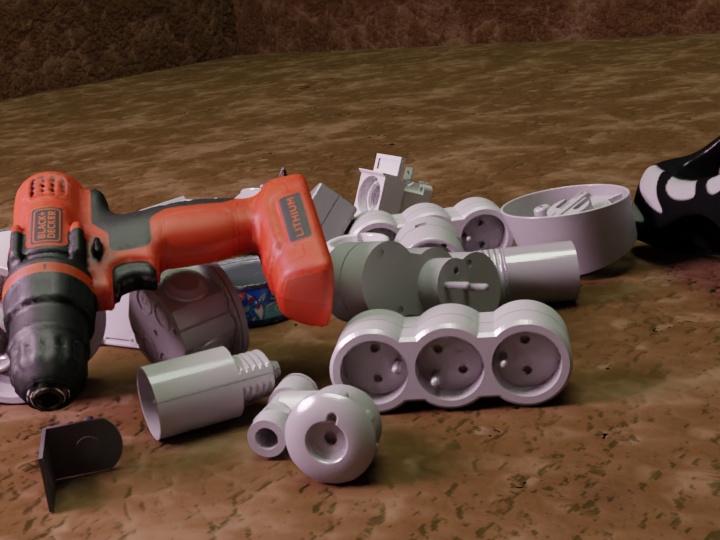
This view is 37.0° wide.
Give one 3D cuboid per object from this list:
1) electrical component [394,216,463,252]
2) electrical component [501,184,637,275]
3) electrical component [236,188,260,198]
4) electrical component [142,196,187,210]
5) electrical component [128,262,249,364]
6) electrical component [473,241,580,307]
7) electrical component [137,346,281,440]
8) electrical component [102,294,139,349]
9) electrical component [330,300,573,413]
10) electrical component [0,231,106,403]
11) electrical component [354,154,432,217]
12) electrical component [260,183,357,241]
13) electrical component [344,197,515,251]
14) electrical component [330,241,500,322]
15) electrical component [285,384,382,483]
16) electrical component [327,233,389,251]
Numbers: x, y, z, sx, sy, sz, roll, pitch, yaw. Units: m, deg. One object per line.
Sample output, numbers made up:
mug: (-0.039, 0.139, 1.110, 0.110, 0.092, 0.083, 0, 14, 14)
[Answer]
electrical component: (0.054, -0.008, 0.829, 0.055, 0.055, 0.047, -6, 20, 1)
electrical component: (0.167, -0.038, 0.849, 0.099, 0.064, 0.099, -19, 23, 8)
electrical component: (-0.078, -0.047, 1.018, 0.079, 0.044, 0.077, 12, -12, -27)
electrical component: (-0.177, -0.019, 0.936, 0.079, 0.063, 0.121, 5, 19, 35)
electrical component: (-0.113, 0.032, 0.707, 0.051, 0.080, 0.080, -24, 23, -34)
electrical component: (0.114, 0.004, 0.778, 0.081, 0.043, 0.043, -6, 16, 0)
electrical component: (-0.086, 0.068, 0.634, 0.081, 0.043, 0.043, -13, 17, -24)
electrical component: (-0.147, 0.020, 0.791, 0.096, 0.061, 0.061, 4, 19, 31)
electrical component: (0.055, 0.045, 0.643, 0.138, 0.052, 0.073, -4, 16, 8)
electrical component: (-0.227, 0.035, 0.697, 0.108, 0.108, 0.060, -3, 22, 12)
electrical component: (0.031, -0.065, 1.009, 0.064, 0.081, 0.042, 11, 5, -32)
electrical component: (-0.055, -0.041, 0.885, 0.065, 0.077, 0.047, -61, 12, -29)
electrical component: (0.055, -0.031, 0.907, 0.138, 0.052, 0.073, -7, 16, -4)
electrical component: (0.049, 0.011, 0.699, 0.074, 0.052, 0.138, 0, -4, 44)
electrical component: (-0.009, 0.080, 0.564, 0.048, 0.048, 0.062, -2, 10, 15)
electrical component: (0.000, 0.000, 0.830, 0.055, 0.047, 0.055, -6, 16, 2)
